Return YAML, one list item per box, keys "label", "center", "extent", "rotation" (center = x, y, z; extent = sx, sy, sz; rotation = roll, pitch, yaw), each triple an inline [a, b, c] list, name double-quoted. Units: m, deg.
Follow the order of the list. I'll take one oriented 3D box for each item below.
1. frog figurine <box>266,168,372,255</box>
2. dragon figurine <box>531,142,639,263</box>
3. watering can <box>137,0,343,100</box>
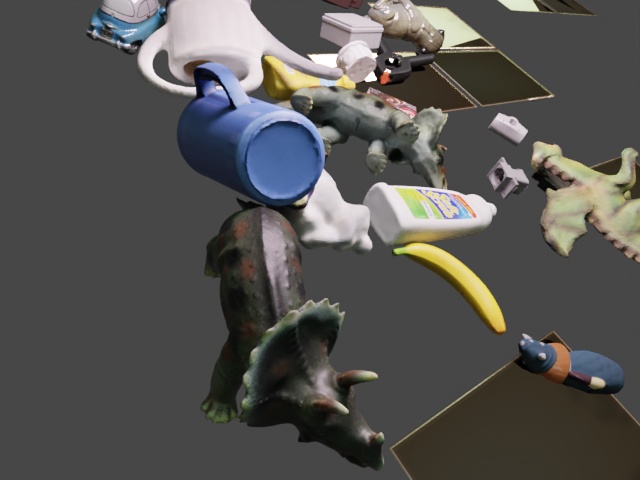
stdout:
- label: "frog figurine"
  center: [0.002, -0.038, 0.747]
  extent: [0.157, 0.122, 0.141]
  rotation: [47, 21, -35]
- label: "dragon figurine"
  center: [0.534, -0.031, 0.987]
  extent: [0.243, 0.120, 0.417]
  rotation: [-16, 68, -7]
- label: "watering can"
  center: [-0.145, -0.347, 0.912]
  extent: [0.348, 0.102, 0.228]
  rotation: [-7, 71, -10]
